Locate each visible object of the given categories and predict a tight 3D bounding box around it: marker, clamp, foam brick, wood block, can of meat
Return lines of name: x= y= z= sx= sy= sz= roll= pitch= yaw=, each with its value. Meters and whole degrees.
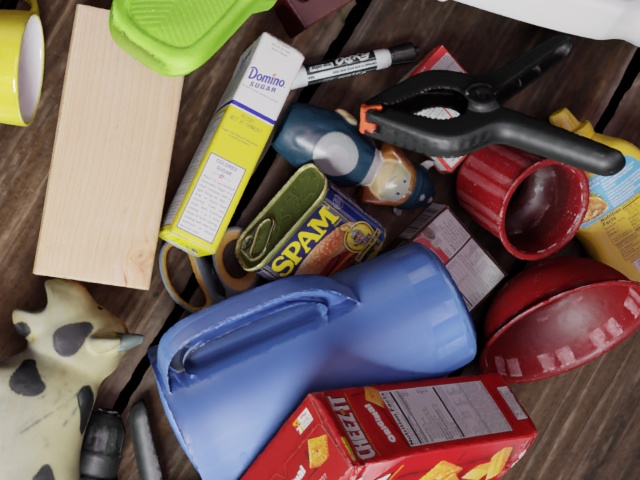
marker: x=0.030 y=-0.153 z=0.930 sx=0.121 sy=0.020 sz=0.020 roll=-14 pitch=96 yaw=-11
clamp: x=0.140 y=-0.102 z=0.881 sx=0.210 sy=0.164 sz=0.036 roll=-10 pitch=138 yaw=-9
foam brick: x=-0.001 y=-0.215 z=0.901 sx=0.078 sy=0.051 sz=0.053 roll=-33 pitch=99 yaw=-9
wood block: x=-0.166 y=-0.072 z=0.851 sx=0.090 sy=0.090 sz=0.206 roll=9 pitch=92 yaw=-14
can of meat: x=-0.006 y=0.001 z=0.895 sx=0.083 sy=0.057 sz=0.102 roll=37 pitch=99 yaw=-32
clamp: x=-0.133 y=0.222 z=0.903 sx=0.120 sy=0.039 sz=0.171 roll=28 pitch=83 yaw=-4

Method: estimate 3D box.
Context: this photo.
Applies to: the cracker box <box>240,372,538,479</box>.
cracker box: x=0.044 y=0.184 z=0.820 sx=0.213 sy=0.072 sz=0.164 roll=1 pitch=135 yaw=-43

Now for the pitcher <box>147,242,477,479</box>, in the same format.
pitcher: x=-0.006 y=0.090 z=0.834 sx=0.242 sy=0.149 sz=0.145 roll=-25 pitch=92 yaw=-7

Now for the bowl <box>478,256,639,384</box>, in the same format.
bowl: x=0.205 y=0.062 z=0.937 sx=0.162 sy=0.162 sz=0.055 roll=-13 pitch=57 yaw=-12

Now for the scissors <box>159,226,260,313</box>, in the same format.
scissors: x=-0.064 y=0.075 z=0.922 sx=0.096 sy=0.016 sz=0.201 roll=-34 pitch=100 yaw=-9

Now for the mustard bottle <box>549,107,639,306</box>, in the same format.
mustard bottle: x=0.262 y=-0.035 z=0.971 sx=0.096 sy=0.058 sz=0.191 roll=-33 pitch=100 yaw=-4

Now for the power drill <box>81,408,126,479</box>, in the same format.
power drill: x=-0.261 y=0.213 z=0.861 sx=0.187 sy=0.057 sz=0.184 roll=14 pitch=83 yaw=-13

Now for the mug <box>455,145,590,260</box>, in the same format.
mug: x=0.177 y=-0.033 z=0.932 sx=0.093 sy=0.082 sz=0.117 roll=-42 pitch=126 yaw=-4

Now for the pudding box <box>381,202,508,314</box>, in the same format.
pudding box: x=0.096 y=0.037 z=0.946 sx=0.113 sy=0.039 sz=0.090 roll=-44 pitch=103 yaw=-7

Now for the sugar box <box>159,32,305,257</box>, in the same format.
sugar box: x=-0.073 y=-0.074 z=0.863 sx=0.048 sy=0.093 sz=0.176 roll=28 pitch=81 yaw=-13

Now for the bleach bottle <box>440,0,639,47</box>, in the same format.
bleach bottle: x=0.220 y=-0.219 z=0.935 sx=0.250 sy=0.068 sz=0.102 roll=17 pitch=50 yaw=-15

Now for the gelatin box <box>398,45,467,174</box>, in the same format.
gelatin box: x=0.108 y=-0.115 z=0.944 sx=0.073 sy=0.030 sz=0.089 roll=-46 pitch=102 yaw=-8
